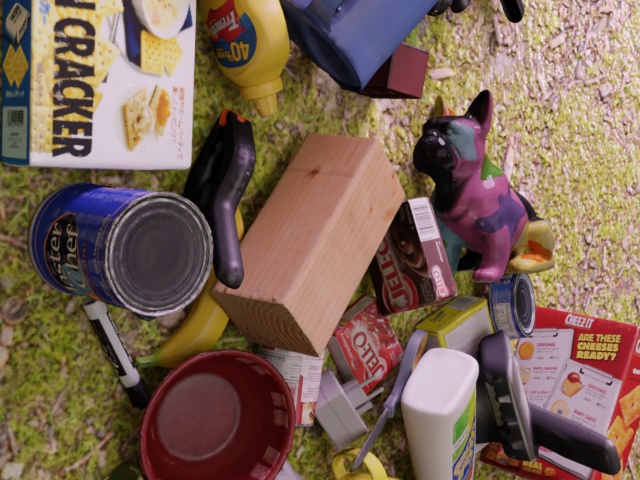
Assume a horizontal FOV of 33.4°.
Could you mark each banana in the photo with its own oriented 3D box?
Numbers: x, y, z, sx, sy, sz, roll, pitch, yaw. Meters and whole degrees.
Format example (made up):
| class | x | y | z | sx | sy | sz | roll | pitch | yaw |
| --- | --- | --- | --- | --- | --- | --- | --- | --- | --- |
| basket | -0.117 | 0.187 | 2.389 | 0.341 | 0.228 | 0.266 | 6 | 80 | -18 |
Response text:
| class | x | y | z | sx | sy | sz | roll | pitch | yaw |
| --- | --- | --- | --- | --- | --- | --- | --- | --- | --- |
| banana | -0.110 | 0.046 | 1.037 | 0.069 | 0.037 | 0.198 | 31 | 76 | -38 |

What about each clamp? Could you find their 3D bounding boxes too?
| class | x | y | z | sx | sy | sz | roll | pitch | yaw |
| --- | --- | --- | --- | --- | --- | --- | --- | --- | --- |
| clamp | 0.189 | -0.335 | 1.235 | 0.120 | 0.039 | 0.171 | -15 | 100 | -46 |
| clamp | -0.108 | -0.025 | 0.991 | 0.036 | 0.165 | 0.210 | 28 | 54 | -30 |

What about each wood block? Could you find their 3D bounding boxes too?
| class | x | y | z | sx | sy | sz | roll | pitch | yaw |
| --- | --- | --- | --- | --- | --- | --- | --- | --- | --- |
| wood block | -0.007 | 0.001 | 1.054 | 0.206 | 0.091 | 0.090 | -60 | 141 | -27 |

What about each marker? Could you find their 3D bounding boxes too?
| class | x | y | z | sx | sy | sz | roll | pitch | yaw |
| --- | --- | --- | --- | --- | --- | --- | --- | --- | --- |
| marker | -0.187 | 0.107 | 0.991 | 0.020 | 0.020 | 0.121 | -35 | 117 | -31 |

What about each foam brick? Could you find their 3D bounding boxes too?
| class | x | y | z | sx | sy | sz | roll | pitch | yaw |
| --- | --- | --- | --- | --- | --- | --- | --- | --- | --- |
| foam brick | 0.068 | -0.180 | 1.130 | 0.052 | 0.078 | 0.051 | 9 | 90 | -38 |

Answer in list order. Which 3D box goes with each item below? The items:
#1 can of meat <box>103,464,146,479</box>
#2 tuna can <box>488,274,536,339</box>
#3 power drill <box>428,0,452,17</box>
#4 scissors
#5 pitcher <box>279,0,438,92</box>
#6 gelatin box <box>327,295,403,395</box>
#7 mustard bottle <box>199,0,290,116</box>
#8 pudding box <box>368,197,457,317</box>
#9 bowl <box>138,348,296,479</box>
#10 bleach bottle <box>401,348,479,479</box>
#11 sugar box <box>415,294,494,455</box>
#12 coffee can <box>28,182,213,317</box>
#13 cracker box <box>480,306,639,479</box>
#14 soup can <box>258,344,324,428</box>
| class | x | y | z | sx | sy | sz | roll | pitch | yaw |
| --- | --- | --- | --- | --- | --- | --- | --- | --- | --- |
| can of meat | -0.182 | 0.272 | 0.994 | 0.102 | 0.058 | 0.084 | -48 | 121 | -25 |
| tuna can | 0.237 | 0.079 | 1.310 | 0.086 | 0.034 | 0.086 | 20 | 67 | -59 |
| power drill | 0.093 | -0.351 | 1.144 | 0.187 | 0.057 | 0.184 | 12 | 90 | -42 |
| scissors | 0.082 | 0.164 | 1.164 | 0.201 | 0.016 | 0.096 | -35 | 137 | -61 |
| pitcher | 0.070 | -0.273 | 1.032 | 0.243 | 0.149 | 0.145 | -47 | 131 | -5 |
| gelatin box | 0.049 | 0.117 | 1.182 | 0.073 | 0.030 | 0.089 | -38 | 118 | -30 |
| mustard bottle | -0.073 | -0.209 | 0.996 | 0.058 | 0.096 | 0.191 | -29 | 113 | -34 |
| pudding box | 0.092 | 0.019 | 1.146 | 0.039 | 0.090 | 0.113 | -8 | 81 | -41 |
| bowl | -0.106 | 0.177 | 1.022 | 0.161 | 0.055 | 0.162 | -5 | 101 | -28 |
| bleach bottle | 0.146 | 0.247 | 1.232 | 0.102 | 0.068 | 0.251 | -52 | 144 | -39 |
| sugar box | 0.176 | 0.164 | 1.284 | 0.093 | 0.048 | 0.176 | -29 | 117 | -34 |
| coffee can | -0.172 | 0.005 | 0.912 | 0.102 | 0.141 | 0.103 | -6 | 99 | -39 |
| cracker box | 0.311 | 0.202 | 1.323 | 0.072 | 0.164 | 0.213 | 28 | 78 | -41 |
| soup can | -0.033 | 0.135 | 1.092 | 0.068 | 0.069 | 0.102 | 8 | 90 | -40 |
